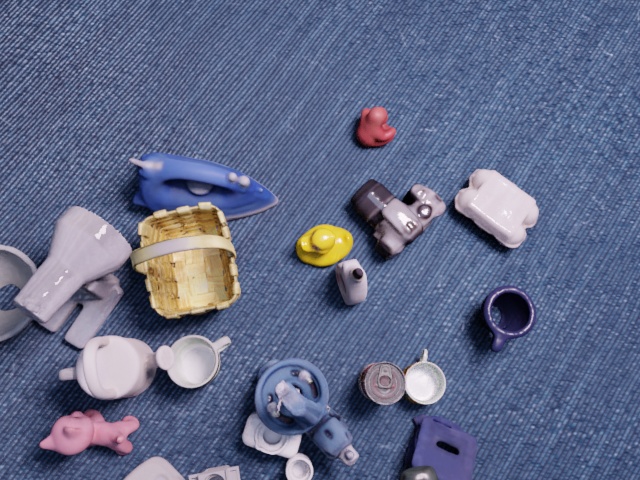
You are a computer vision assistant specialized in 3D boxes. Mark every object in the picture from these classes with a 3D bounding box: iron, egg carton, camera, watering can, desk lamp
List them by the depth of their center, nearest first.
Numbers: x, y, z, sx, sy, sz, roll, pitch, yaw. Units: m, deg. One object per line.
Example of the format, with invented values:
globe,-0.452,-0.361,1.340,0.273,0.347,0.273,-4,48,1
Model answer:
watering can,-0.323,0.198,0.907,0.173,0.194,0.101,-30,81,-9
desk lamp,-0.390,0.065,0.921,0.118,0.213,0.203,30,78,3
iron,-0.202,-0.103,1.007,0.258,0.141,0.119,6,77,-2
camera,0.135,-0.058,1.040,0.143,0.101,0.137,-43,83,-11
egg carton,0.329,-0.060,1.069,0.150,0.069,0.107,37,78,5

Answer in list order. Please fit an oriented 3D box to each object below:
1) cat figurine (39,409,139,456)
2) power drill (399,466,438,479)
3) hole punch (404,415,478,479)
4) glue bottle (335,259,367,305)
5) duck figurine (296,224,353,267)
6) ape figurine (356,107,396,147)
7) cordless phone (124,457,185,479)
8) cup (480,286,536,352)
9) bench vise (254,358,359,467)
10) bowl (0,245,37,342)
cat figurine,-0.370,0.312,0.918,0.128,0.117,0.067,8,77,-2
power drill,0.167,0.459,0.874,0.075,0.208,0.229,-13,79,-6
hole punch,0.204,0.354,0.960,0.108,0.091,0.101,23,77,2
glue bottle,0.056,0.066,0.971,0.037,0.173,0.078,-20,79,-7
duck figurine,0.009,0.004,1.026,0.104,0.086,0.077,-10,78,-6
ape figurine,0.105,-0.219,1.077,0.076,0.092,0.078,-29,81,-9
cordless phone,-0.250,0.417,0.868,0.147,0.185,0.094,44,79,6
cup,0.316,0.144,1.011,0.091,0.095,0.118,23,77,2
bench vise,-0.012,0.263,0.899,0.207,0.219,0.121,27,77,3
bowl,-0.546,0.095,0.976,0.167,0.074,0.167,1,78,-3
